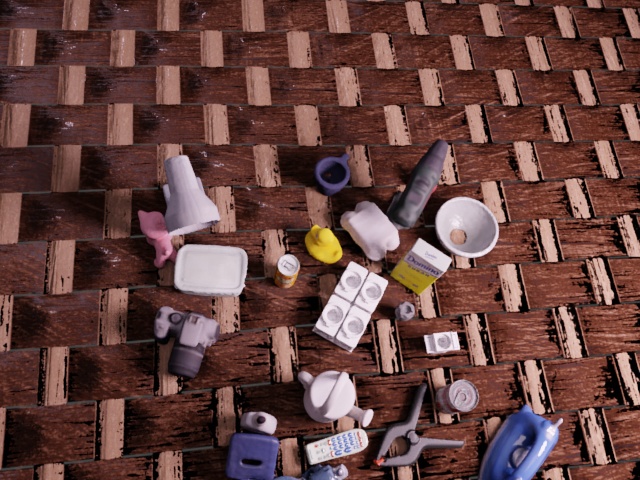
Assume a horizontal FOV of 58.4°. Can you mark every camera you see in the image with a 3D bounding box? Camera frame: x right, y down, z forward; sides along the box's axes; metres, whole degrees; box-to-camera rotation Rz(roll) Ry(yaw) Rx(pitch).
[{"bbox_3d":[-0.304,0.228,1.265,0.143,0.101,0.137,14,68,-3],"label":"camera"}]

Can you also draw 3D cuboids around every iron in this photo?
[{"bbox_3d":[0.441,0.490,1.258,0.118,0.141,0.259,39,68,7],"label":"iron"}]

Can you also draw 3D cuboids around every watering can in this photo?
[{"bbox_3d":[0.032,0.335,1.225,0.173,0.194,0.101,13,68,-3],"label":"watering can"}]

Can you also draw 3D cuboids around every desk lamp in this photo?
[{"bbox_3d":[-0.310,-0.089,1.325,0.118,0.213,0.203,-16,72,-14],"label":"desk lamp"}]

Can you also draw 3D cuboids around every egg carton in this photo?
[{"bbox_3d":[0.127,-0.024,1.447,0.107,0.069,0.150,-36,78,-19],"label":"egg carton"}]

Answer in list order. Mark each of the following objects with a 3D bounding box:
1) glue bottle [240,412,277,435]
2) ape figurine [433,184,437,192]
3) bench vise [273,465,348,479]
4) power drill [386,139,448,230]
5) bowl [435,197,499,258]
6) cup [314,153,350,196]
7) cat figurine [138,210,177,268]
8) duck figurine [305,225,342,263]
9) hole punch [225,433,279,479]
[{"bbox_3d":[-0.126,0.380,1.195,0.078,0.173,0.037,12,68,-4],"label":"glue bottle"},{"bbox_3d":[0.282,-0.166,1.513,0.078,0.092,0.076,-17,72,-15],"label":"ape figurine"},{"bbox_3d":[-0.042,0.504,1.135,0.121,0.219,0.208,41,69,8],"label":"bench vise"},{"bbox_3d":[0.235,-0.118,1.425,0.075,0.208,0.230,26,67,2],"label":"power drill"},{"bbox_3d":[0.368,-0.023,1.481,0.167,0.074,0.167,3,69,-8],"label":"bowl"},{"bbox_3d":[0.032,-0.164,1.472,0.091,0.095,0.118,35,68,6],"label":"cup"},{"bbox_3d":[-0.376,-0.011,1.336,0.067,0.117,0.127,-22,74,-16],"label":"cat figurine"},{"bbox_3d":[0.013,0.005,1.409,0.104,0.086,0.078,43,69,9],"label":"duck figurine"},{"bbox_3d":[-0.141,0.460,1.206,0.108,0.091,0.101,8,68,-6],"label":"hole punch"}]
